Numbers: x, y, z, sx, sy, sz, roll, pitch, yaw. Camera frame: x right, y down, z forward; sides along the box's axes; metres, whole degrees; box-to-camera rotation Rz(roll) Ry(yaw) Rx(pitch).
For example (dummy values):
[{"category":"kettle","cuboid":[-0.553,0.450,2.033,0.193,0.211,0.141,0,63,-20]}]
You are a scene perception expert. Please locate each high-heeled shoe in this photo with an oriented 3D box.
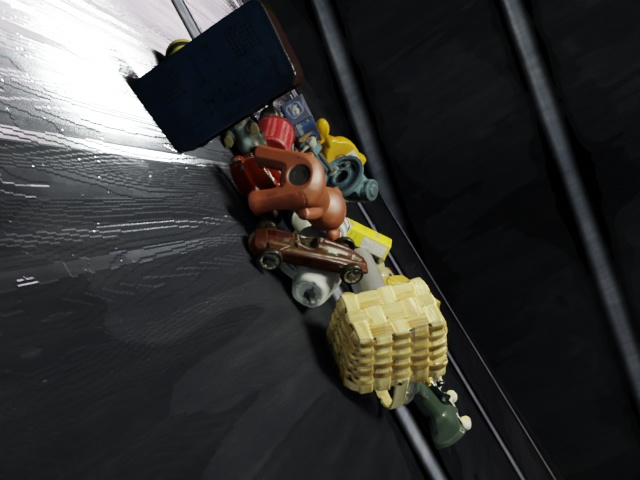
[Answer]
[{"category":"high-heeled shoe","cuboid":[-0.114,-0.236,1.325,0.145,0.086,0.249,102,-17,-64]}]

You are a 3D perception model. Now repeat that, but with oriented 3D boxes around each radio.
[{"category":"radio","cuboid":[-0.146,-0.236,0.798,0.131,0.230,0.073,59,17,-11]}]

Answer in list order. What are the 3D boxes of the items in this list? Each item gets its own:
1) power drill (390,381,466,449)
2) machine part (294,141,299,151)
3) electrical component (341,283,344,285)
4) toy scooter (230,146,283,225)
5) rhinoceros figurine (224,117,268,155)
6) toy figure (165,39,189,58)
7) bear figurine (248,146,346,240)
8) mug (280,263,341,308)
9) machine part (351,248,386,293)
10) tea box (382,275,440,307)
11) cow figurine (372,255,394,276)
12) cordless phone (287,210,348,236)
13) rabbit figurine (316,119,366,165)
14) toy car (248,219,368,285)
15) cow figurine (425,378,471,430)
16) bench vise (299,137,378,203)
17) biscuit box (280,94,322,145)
[{"category":"power drill","cuboid":[0.203,0.322,1.089,0.207,0.086,0.232,46,13,-11]},{"category":"machine part","cuboid":[-0.058,-0.221,1.451,0.179,0.056,0.179,53,15,-21]},{"category":"electrical component","cuboid":[0.042,0.054,1.193,0.102,0.045,0.078,-102,-174,-50]},{"category":"toy scooter","cuboid":[-0.109,-0.115,0.968,0.135,0.075,0.184,53,23,-28]},{"category":"rhinoceros figurine","cuboid":[-0.151,-0.207,1.069,0.190,0.073,0.112,55,3,-2]},{"category":"toy figure","cuboid":[-0.232,-0.297,0.958,0.089,0.082,0.180,48,18,-38]},{"category":"bear figurine","cuboid":[-0.029,-0.074,0.921,0.195,0.132,0.120,53,40,-70]},{"category":"mug","cuboid":[-0.017,0.060,0.904,0.109,0.080,0.107,33,22,-3]},{"category":"machine part","cuboid":[0.111,0.104,1.247,0.079,0.079,0.243,42,19,-48]},{"category":"tea box","cuboid":[0.195,0.145,1.274,0.170,0.098,0.068,-144,-125,-60]},{"category":"cow figurine","cuboid":[0.163,0.109,1.420,0.195,0.085,0.127,59,7,6]},{"category":"cordless phone","cuboid":[-0.002,-0.004,1.093,0.146,0.089,0.184,49,19,-31]},{"category":"rabbit figurine","cuboid":[0.019,-0.248,1.490,0.162,0.122,0.173,42,6,-28]},{"category":"toy car","cuboid":[-0.015,0.016,0.860,0.202,0.053,0.089,11,31,-16]},{"category":"cow figurine","cuboid":[0.273,0.370,1.237,0.098,0.068,0.167,29,29,-52]},{"category":"bench vise","cuboid":[0.016,-0.159,1.267,0.224,0.129,0.240,24,-16,43]},{"category":"biscuit box","cuboid":[-0.044,-0.283,1.312,0.059,0.063,0.202,64,4,9]}]
